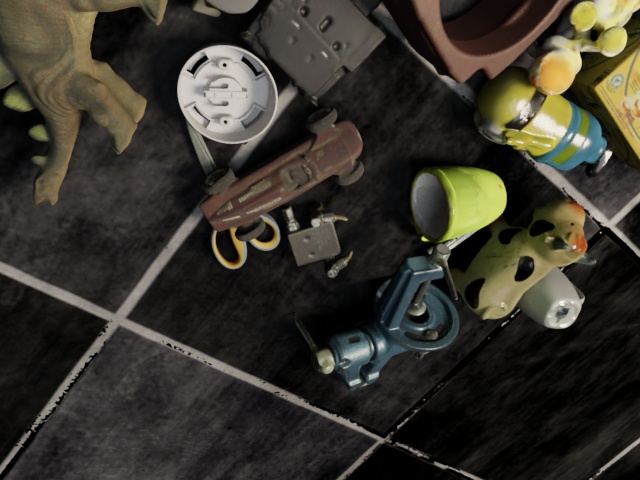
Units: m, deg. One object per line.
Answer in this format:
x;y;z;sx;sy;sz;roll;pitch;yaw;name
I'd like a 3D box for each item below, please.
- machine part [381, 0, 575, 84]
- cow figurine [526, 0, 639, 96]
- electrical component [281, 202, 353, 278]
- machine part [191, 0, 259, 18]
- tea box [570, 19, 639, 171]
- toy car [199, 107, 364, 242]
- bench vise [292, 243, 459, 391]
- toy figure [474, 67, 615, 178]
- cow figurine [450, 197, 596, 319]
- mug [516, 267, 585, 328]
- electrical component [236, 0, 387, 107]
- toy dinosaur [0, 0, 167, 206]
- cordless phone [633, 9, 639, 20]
0.156;-0.268;0.499;0.201;0.087;0.200;-44;142;11;machine part
0.282;-0.227;0.579;0.167;0.098;0.068;-43;104;8;cow figurine
-0.002;-0.001;0.680;0.078;0.045;0.102;-13;121;-6;electrical component
-0.047;-0.276;0.451;0.079;0.079;0.243;30;140;-26;machine part
0.389;-0.169;0.654;0.098;0.068;0.169;-42;118;12;tea box
-0.041;-0.071;0.617;0.202;0.053;0.089;-30;123;-4;toy car
0.097;0.095;0.702;0.224;0.129;0.240;-2;138;-20;bench vise
0.267;-0.139;0.640;0.180;0.082;0.089;18;98;-14;toy figure
0.267;0.025;0.707;0.085;0.127;0.195;25;114;-27;cow figurine
0.325;0.079;0.762;0.109;0.107;0.080;13;117;-17;mug
-0.001;-0.222;0.546;0.114;0.058;0.134;36;107;-30;electrical component
-0.226;-0.238;0.458;0.198;0.105;0.470;13;117;-19;toy dinosaur
0.398;-0.330;0.570;0.147;0.089;0.184;-29;133;4;cordless phone
